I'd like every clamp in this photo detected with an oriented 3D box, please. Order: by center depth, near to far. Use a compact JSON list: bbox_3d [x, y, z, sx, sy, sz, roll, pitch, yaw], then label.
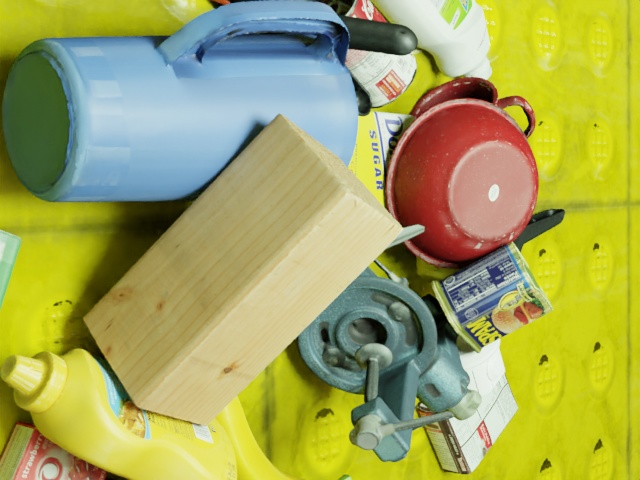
[{"bbox_3d":[-0.005,-0.171,0.866,0.171,0.120,0.039,30,56,-15],"label":"clamp"},{"bbox_3d":[0.191,-0.017,1.148,0.209,0.036,0.164,-54,126,-31],"label":"clamp"}]

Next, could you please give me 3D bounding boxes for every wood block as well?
[{"bbox_3d":[-0.055,0.025,0.757,0.206,0.090,0.090,-45,147,9],"label":"wood block"}]

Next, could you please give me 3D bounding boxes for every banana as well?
[{"bbox_3d":[-0.049,0.185,0.897,0.197,0.037,0.069,46,64,-38],"label":"banana"}]

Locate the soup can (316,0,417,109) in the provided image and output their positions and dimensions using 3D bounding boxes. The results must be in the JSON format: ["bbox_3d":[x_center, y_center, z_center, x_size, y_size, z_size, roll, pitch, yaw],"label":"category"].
[{"bbox_3d":[0.033,-0.173,0.950,0.102,0.069,0.068,43,61,-38],"label":"soup can"}]

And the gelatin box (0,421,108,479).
[{"bbox_3d":[-0.195,0.182,0.747,0.073,0.030,0.089,37,65,-41],"label":"gelatin box"}]

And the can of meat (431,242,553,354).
[{"bbox_3d":[0.162,0.054,0.994,0.102,0.084,0.057,42,21,-58],"label":"can of meat"}]

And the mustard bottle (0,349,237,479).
[{"bbox_3d":[-0.144,0.127,0.755,0.058,0.096,0.191,-44,131,9],"label":"mustard bottle"}]

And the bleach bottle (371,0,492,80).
[{"bbox_3d":[0.097,-0.234,1.023,0.250,0.068,0.102,47,59,-39],"label":"bleach bottle"}]

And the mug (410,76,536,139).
[{"bbox_3d":[0.156,-0.105,1.057,0.081,0.117,0.093,56,20,-38],"label":"mug"}]

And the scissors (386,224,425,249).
[{"bbox_3d":[-0.006,0.001,0.867,0.201,0.016,0.096,-34,107,-24],"label":"scissors"}]

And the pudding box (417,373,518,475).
[{"bbox_3d":[0.156,0.175,1.117,0.113,0.039,0.090,-45,121,-39],"label":"pudding box"}]

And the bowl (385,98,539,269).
[{"bbox_3d":[0.143,-0.048,0.976,0.161,0.055,0.162,-4,101,-23],"label":"bowl"}]

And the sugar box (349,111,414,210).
[{"bbox_3d":[0.020,-0.071,0.957,0.175,0.048,0.093,-3,94,-46],"label":"sugar box"}]

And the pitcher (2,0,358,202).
[{"bbox_3d":[-0.093,-0.096,0.770,0.242,0.145,0.149,-7,100,-44],"label":"pitcher"}]

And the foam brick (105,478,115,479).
[{"bbox_3d":[-0.149,0.222,0.782,0.051,0.053,0.078,44,59,-38],"label":"foam brick"}]
